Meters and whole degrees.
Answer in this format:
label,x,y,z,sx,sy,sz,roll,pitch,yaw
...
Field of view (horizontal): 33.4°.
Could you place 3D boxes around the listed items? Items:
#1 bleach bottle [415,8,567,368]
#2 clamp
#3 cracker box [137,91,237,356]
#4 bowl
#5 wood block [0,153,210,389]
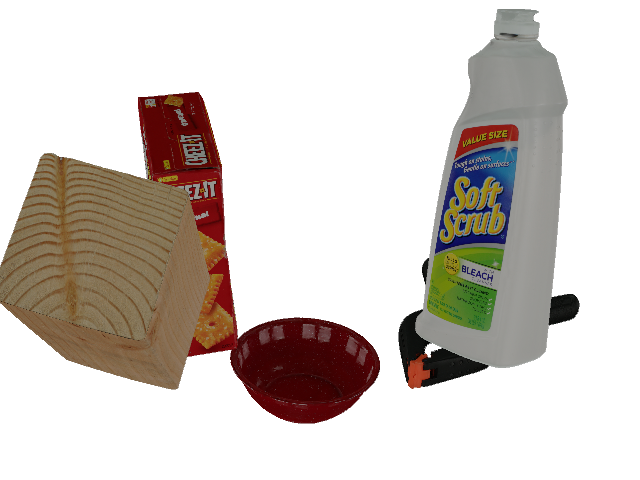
label,x,y,z,sx,sy,sz,roll,pitch,yaw
bleach bottle,0.126,-0.040,0.776,0.067,0.251,0.103,-12,21,-38
clamp,0.127,0.075,1.009,0.165,0.036,0.209,19,32,33
cracker box,-0.132,-0.017,1.066,0.072,0.214,0.164,-8,35,-10
bowl,-0.017,0.149,1.158,0.162,0.055,0.162,3,29,-2
wood block,-0.130,0.030,0.685,0.090,0.091,0.206,15,-15,2
